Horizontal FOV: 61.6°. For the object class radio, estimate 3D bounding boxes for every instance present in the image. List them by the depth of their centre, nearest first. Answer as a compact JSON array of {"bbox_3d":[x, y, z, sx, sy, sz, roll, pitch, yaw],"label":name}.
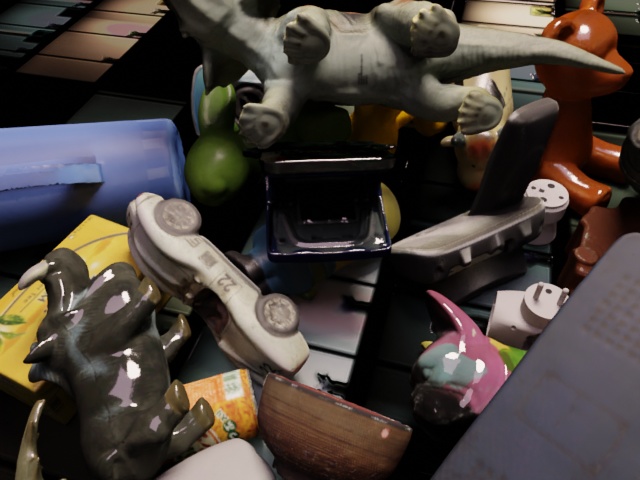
[{"bbox_3d":[0.158,0.121,0.288,0.131,0.073,0.229,35,83,36],"label":"radio"}]

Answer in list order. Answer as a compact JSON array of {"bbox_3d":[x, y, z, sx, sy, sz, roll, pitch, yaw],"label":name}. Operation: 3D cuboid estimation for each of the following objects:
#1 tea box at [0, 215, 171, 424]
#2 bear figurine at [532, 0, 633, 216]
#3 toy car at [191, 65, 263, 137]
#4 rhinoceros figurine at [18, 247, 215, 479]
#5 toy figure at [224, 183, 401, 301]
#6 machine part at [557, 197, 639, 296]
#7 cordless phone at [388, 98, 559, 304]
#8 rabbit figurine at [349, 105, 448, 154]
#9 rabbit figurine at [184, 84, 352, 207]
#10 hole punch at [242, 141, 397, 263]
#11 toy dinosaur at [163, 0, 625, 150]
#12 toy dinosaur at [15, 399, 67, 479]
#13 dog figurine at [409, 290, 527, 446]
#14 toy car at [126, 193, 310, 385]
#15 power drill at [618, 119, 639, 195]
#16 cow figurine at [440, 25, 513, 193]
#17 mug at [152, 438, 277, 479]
[{"bbox_3d":[-0.220,0.065,0.491,0.098,0.068,0.170,17,50,18],"label":"tea box"},{"bbox_3d":[0.281,-0.140,0.562,0.132,0.195,0.120,34,55,28],"label":"bear figurine"},{"bbox_3d":[-0.082,-0.184,0.690,0.162,0.109,0.103,-2,31,-10],"label":"toy car"},{"bbox_3d":[-0.153,0.082,0.391,0.112,0.073,0.190,-31,62,-5],"label":"rhinoceros figurine"},{"bbox_3d":[-0.001,0.002,0.528,0.180,0.082,0.089,-33,58,-28],"label":"toy figure"},{"bbox_3d":[0.315,0.034,0.495,0.179,0.056,0.179,-1,47,1],"label":"machine part"},{"bbox_3d":[0.140,-0.032,0.480,0.147,0.184,0.089,-21,55,-16],"label":"cordless phone"},{"bbox_3d":[0.083,-0.152,0.634,0.122,0.162,0.173,29,72,11],"label":"rabbit figurine"},{"bbox_3d":[-0.073,-0.106,0.579,0.170,0.121,0.159,-26,64,-24],"label":"rabbit figurine"},{"bbox_3d":[0.004,-0.039,0.468,0.142,0.092,0.116,-5,21,-2],"label":"hole punch"},{"bbox_3d":[0.041,-0.173,0.498,0.405,0.131,0.192,3,36,-9],"label":"toy dinosaur"},{"bbox_3d":[-0.008,0.263,0.240,0.472,0.105,0.198,34,56,9],"label":"toy dinosaur"},{"bbox_3d":[0.177,0.108,0.404,0.191,0.108,0.219,-36,53,-25],"label":"dog figurine"},{"bbox_3d":[-0.092,0.042,0.457,0.202,0.073,0.056,43,51,3],"label":"toy car"},{"bbox_3d":[0.383,-0.076,0.475,0.207,0.232,0.086,-10,80,26],"label":"power drill"},{"bbox_3d":[0.186,-0.149,0.615,0.086,0.127,0.195,-2,79,20],"label":"cow figurine"},{"bbox_3d":[-0.073,0.193,0.359,0.110,0.080,0.107,30,46,30],"label":"mug"}]
